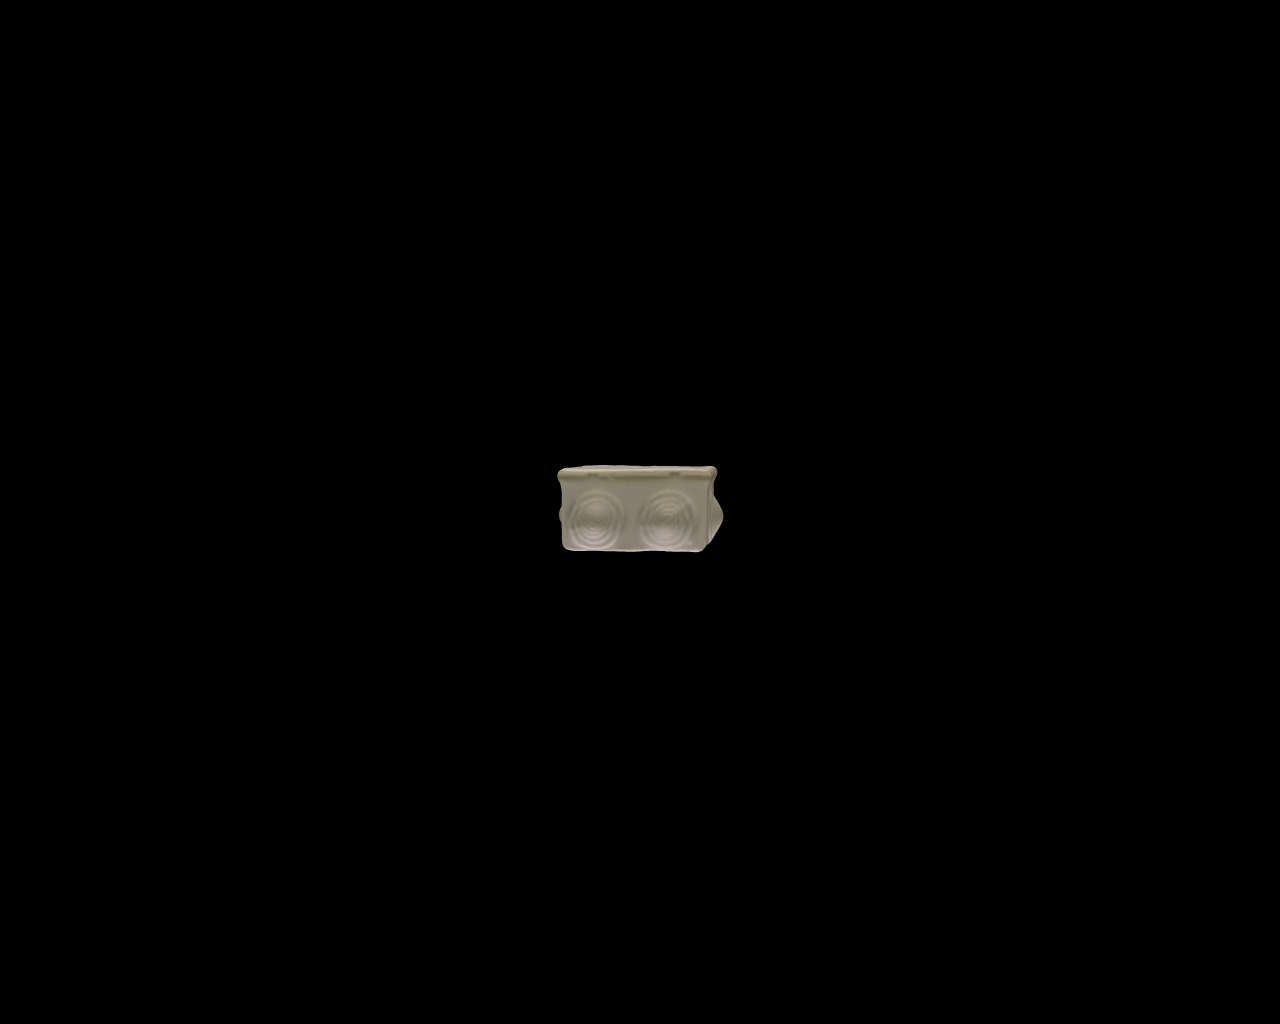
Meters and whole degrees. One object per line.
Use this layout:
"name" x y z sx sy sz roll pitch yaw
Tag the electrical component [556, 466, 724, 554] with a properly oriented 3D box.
"electrical component" 0.001 -0.003 0.650 0.100 0.048 0.100 0 4 7
